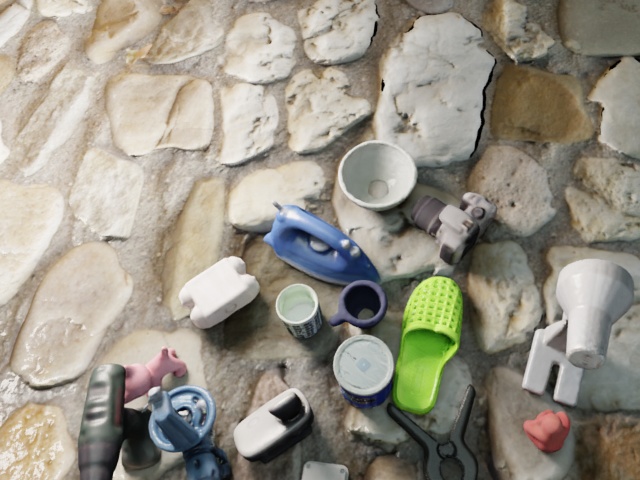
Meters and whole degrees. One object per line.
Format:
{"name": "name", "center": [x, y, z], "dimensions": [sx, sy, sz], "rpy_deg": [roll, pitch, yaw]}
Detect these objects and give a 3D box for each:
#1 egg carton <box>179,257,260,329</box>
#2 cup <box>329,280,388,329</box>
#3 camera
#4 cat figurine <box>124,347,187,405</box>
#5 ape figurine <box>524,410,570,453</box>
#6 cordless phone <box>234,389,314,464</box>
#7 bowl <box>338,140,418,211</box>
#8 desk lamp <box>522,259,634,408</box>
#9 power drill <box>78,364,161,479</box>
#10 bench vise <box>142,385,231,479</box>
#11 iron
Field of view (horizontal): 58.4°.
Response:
{"name": "egg carton", "center": [-0.201, 0.106, 1.151], "dimensions": [0.150, 0.069, 0.107], "rpy_deg": [-35, 66, -11]}
{"name": "cup", "center": [0.073, 0.141, 1.093], "dimensions": [0.118, 0.095, 0.091], "rpy_deg": [-30, 65, -9]}
{"name": "camera", "center": [0.265, -0.047, 1.160], "dimensions": [0.136, 0.101, 0.143], "rpy_deg": [37, 74, 20]}
{"name": "cat figurine", "center": [-0.325, 0.249, 1.069], "dimensions": [0.067, 0.118, 0.128], "rpy_deg": [40, 74, 21]}
{"name": "ape figurine", "center": [0.392, 0.321, 0.978], "dimensions": [0.077, 0.092, 0.076], "rpy_deg": [3, 65, 7]}
{"name": "cordless phone", "center": [-0.087, 0.309, 0.979], "dimensions": [0.148, 0.185, 0.094], "rpy_deg": [-36, 66, -11]}
{"name": "bowl", "center": [0.124, -0.126, 1.226], "dimensions": [0.167, 0.075, 0.167], "rpy_deg": [-2, 65, 5]}
{"name": "desk lamp", "center": [0.444, 0.160, 0.982], "dimensions": [0.117, 0.214, 0.203], "rpy_deg": [17, 68, 14]}
{"name": "power drill", "center": [-0.343, 0.336, 0.979], "dimensions": [0.075, 0.208, 0.229], "rpy_deg": [-11, 64, 1]}
{"name": "bench vise", "center": [-0.216, 0.325, 0.965], "dimensions": [0.121, 0.220, 0.207], "rpy_deg": [-41, 67, -13]}
{"name": "iron", "center": [0.010, 0.004, 1.139], "dimensions": [0.257, 0.141, 0.119], "rpy_deg": [27, 70, 17]}
